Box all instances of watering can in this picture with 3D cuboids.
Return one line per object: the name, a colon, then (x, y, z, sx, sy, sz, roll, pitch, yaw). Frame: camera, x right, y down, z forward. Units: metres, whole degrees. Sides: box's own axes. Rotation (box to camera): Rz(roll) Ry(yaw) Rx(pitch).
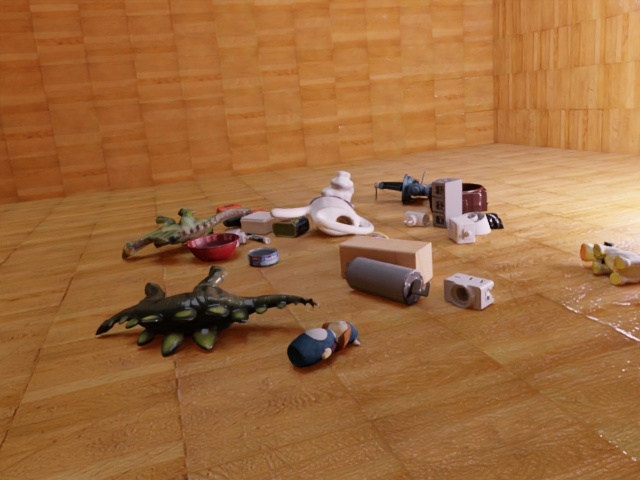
watering can: (0.005, -0.085, 1.696, 0.347, 0.102, 0.228, 12, 18, -10)

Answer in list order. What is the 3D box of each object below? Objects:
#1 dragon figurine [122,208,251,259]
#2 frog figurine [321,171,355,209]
dragon figurine: (-0.431, -0.021, 1.616, 0.409, 0.121, 0.246, -17, 16, 9)
frog figurine: (0.069, -0.195, 2.043, 0.137, 0.158, 0.124, -7, 13, -10)
